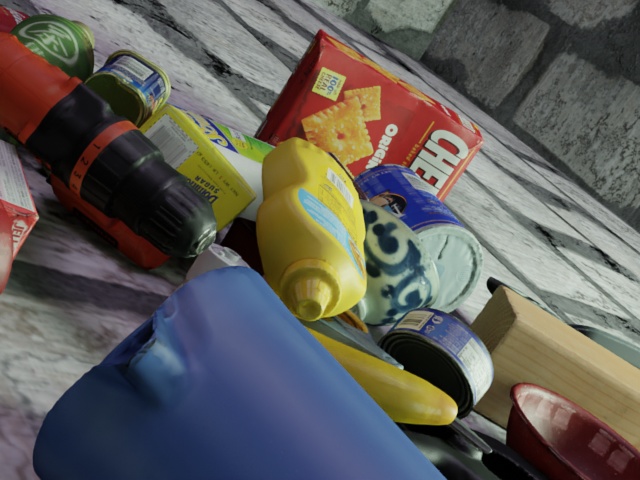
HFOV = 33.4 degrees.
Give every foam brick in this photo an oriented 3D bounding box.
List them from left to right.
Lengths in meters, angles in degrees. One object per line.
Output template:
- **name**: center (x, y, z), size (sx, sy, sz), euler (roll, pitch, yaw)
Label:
- **foam brick**: center (-0.038, 0.023, 0.832), size (0.078, 0.051, 0.053), euler (15, 25, -50)

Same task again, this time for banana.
- **banana**: center (-0.006, 0.074, 0.700), size (0.198, 0.037, 0.069), euler (25, 19, 30)

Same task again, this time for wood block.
- **wood block**: center (0.225, 0.139, 0.938), size (0.206, 0.090, 0.091), euler (31, 15, -7)

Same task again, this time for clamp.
- **clamp**: center (0.089, 0.145, 0.746), size (0.210, 0.036, 0.164), euler (28, 16, -5)

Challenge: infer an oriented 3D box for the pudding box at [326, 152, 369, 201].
- **pudding box**: center (0.015, -0.020, 0.999), size (0.039, 0.090, 0.113), euler (-13, 32, -11)

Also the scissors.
- **scissors**: center (0.030, 0.082, 0.746), size (0.096, 0.016, 0.202), euler (20, 15, -39)

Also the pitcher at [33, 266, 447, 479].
- **pitcher**: center (0.005, 0.138, 0.457), size (0.243, 0.145, 0.149), euler (43, 30, 20)

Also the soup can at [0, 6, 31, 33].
- **soup can**: center (-0.286, -0.163, 0.866), size (0.069, 0.068, 0.102), euler (41, 18, 26)

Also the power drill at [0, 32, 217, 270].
- **power drill**: center (-0.131, -0.038, 0.680), size (0.184, 0.057, 0.187), euler (41, -11, 10)

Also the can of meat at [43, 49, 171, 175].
- **can of meat**: center (-0.166, -0.091, 0.830), size (0.057, 0.102, 0.084), euler (32, 18, -8)

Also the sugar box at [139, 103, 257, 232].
- **sugar box**: center (-0.099, -0.052, 0.829), size (0.093, 0.048, 0.176), euler (48, -7, -5)

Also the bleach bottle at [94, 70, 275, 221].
- **bleach bottle**: center (-0.137, -0.088, 0.954), size (0.250, 0.068, 0.102), euler (24, 20, -23)

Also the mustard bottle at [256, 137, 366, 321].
- **mustard bottle**: center (-0.005, 0.001, 0.760), size (0.096, 0.058, 0.191), euler (52, 16, -21)

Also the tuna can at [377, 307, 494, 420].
- **tuna can**: center (0.087, 0.093, 0.802), size (0.086, 0.086, 0.033), euler (37, 55, 13)

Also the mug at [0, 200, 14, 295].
- **mug**: center (-0.196, 0.014, 0.498), size (0.081, 0.093, 0.117), euler (8, 60, -67)

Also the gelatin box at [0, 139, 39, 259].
- **gelatin box**: center (-0.188, -0.009, 0.584), size (0.030, 0.073, 0.089), euler (24, 18, -35)

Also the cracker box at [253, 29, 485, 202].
- **cracker box**: center (0.047, -0.105, 1.180), size (0.213, 0.164, 0.072), euler (30, 18, -11)

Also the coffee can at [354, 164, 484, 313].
- **coffee can**: center (0.085, -0.001, 1.054), size (0.102, 0.103, 0.140), euler (24, 18, -30)

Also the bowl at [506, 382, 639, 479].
- **bowl**: center (0.199, 0.181, 0.819), size (0.162, 0.055, 0.162), euler (31, 16, -10)
